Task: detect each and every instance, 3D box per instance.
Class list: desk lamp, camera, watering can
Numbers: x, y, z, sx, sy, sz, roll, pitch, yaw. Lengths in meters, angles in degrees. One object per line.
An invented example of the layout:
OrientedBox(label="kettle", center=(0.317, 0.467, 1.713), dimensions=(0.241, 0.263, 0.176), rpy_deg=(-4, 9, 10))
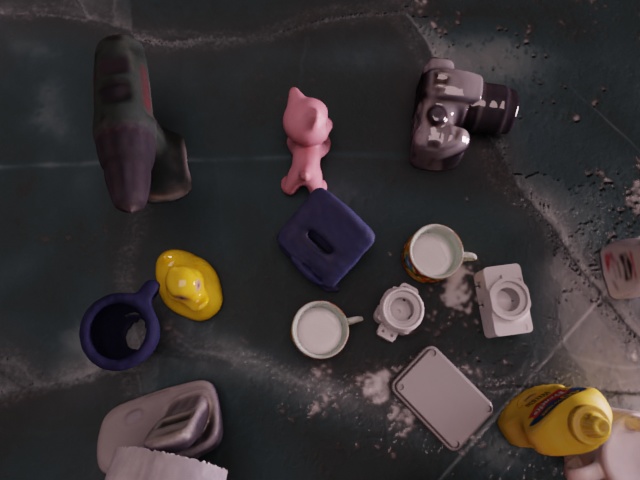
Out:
OrientedBox(label="desk lamp", center=(-0.169, 0.316, 0.609), dimensions=(0.118, 0.213, 0.203), rpy_deg=(11, 78, 1))
OrientedBox(label="camera", center=(0.199, -0.173, 0.784), dimensions=(0.137, 0.101, 0.143), rpy_deg=(8, 78, 0))
OrientedBox(label="watering can", center=(0.368, 0.240, 0.651), dimensions=(0.173, 0.194, 0.101), rpy_deg=(-39, 81, -9))

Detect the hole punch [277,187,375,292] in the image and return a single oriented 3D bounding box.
OrientedBox(label="hole punch", center=(0.007, 0.003, 0.745), dimensions=(0.108, 0.091, 0.101), rpy_deg=(42, 80, 7))

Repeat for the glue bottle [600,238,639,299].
OrientedBox(label="glue bottle", center=(0.409, 0.027, 0.709), dimensions=(0.037, 0.173, 0.078), rpy_deg=(-11, 78, -3))

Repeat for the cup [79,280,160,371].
OrientedBox(label="cup", center=(-0.230, 0.104, 0.714), dimensions=(0.091, 0.095, 0.118), rpy_deg=(31, 79, 5))

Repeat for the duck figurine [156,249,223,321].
OrientedBox(label="duck figurine", center=(-0.173, 0.054, 0.732), dimensions=(0.077, 0.086, 0.104), rpy_deg=(-38, 81, -9))

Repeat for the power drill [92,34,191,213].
OrientedBox(label="power drill", center=(-0.219, -0.120, 0.705), dimensions=(0.075, 0.208, 0.229), rpy_deg=(-12, 78, -4))

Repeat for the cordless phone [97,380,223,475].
OrientedBox(label="cordless phone", center=(-0.189, 0.219, 0.645), dimensions=(0.147, 0.185, 0.094), rpy_deg=(-19, 79, -5))

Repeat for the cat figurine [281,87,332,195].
OrientedBox(label="cat figurine", center=(-0.018, -0.131, 0.760), dimensions=(0.067, 0.118, 0.128), rpy_deg=(3, 78, -1))
